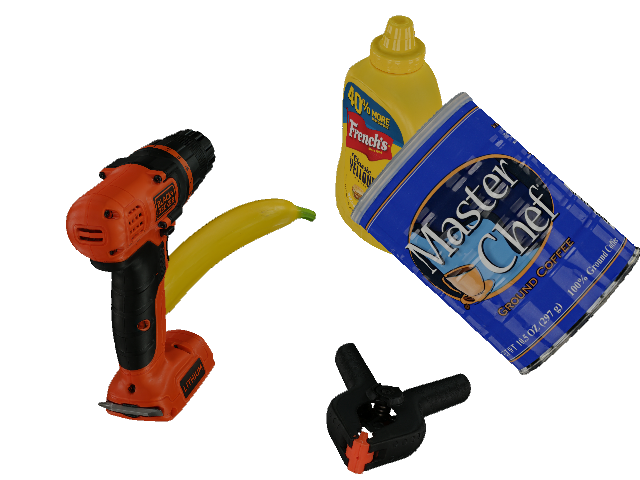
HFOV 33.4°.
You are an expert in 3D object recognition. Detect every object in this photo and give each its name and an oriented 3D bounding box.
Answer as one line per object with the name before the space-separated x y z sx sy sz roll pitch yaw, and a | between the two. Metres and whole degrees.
banana | -0.098 0.012 1.024 0.198 0.069 0.037 -31 40 2
coffee can | 0.103 -0.005 0.639 0.140 0.103 0.102 43 5 6
power drill | -0.120 0.023 0.789 0.057 0.188 0.184 4 23 18
clamp | 0.043 0.132 0.874 0.120 0.039 0.171 12 18 23
mustard bottle | 0.054 -0.087 0.835 0.058 0.192 0.096 -20 46 -25
